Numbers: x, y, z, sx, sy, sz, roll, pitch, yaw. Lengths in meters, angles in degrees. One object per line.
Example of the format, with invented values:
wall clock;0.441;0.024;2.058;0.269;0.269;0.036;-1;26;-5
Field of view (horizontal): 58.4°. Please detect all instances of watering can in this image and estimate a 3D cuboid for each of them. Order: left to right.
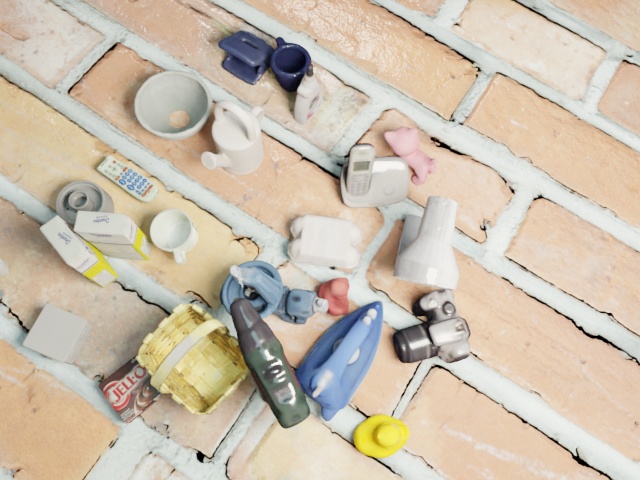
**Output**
watering can;-0.173;-0.213;1.177;0.101;0.194;0.173;13;71;2

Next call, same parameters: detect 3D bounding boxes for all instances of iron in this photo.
iron;0.052;0.202;1.071;0.118;0.141;0.258;33;72;9

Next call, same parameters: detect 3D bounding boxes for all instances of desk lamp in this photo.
desk lamp;0.207;0.015;1.106;0.118;0.213;0.203;13;71;2

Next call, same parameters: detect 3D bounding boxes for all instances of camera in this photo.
camera;0.210;0.175;1.110;0.137;0.101;0.143;-14;72;-8

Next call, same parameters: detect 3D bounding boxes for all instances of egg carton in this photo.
egg carton;0.011;0.004;1.176;0.150;0.069;0.107;7;70;0

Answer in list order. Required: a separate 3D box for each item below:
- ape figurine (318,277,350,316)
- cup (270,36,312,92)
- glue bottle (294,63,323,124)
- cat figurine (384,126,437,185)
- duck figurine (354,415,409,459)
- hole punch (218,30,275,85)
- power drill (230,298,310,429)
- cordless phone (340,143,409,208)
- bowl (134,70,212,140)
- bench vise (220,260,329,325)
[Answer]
ape figurine;0.033;0.105;1.130;0.076;0.092;0.078;33;72;9
cup;-0.072;-0.391;1.297;0.092;0.095;0.117;-24;73;-10
glue bottle;-0.024;-0.322;1.234;0.037;0.173;0.078;33;72;9
cat figurine;0.197;-0.193;1.229;0.127;0.118;0.067;38;73;10
duck figurine;0.115;0.359;1.048;0.104;0.086;0.077;-7;71;-5
hole punch;-0.167;-0.431;1.308;0.108;0.091;0.101;32;72;8
power drill;-0.093;0.224;1.020;0.076;0.208;0.229;-28;74;-11
cordless phone;0.116;-0.141;1.171;0.147;0.185;0.094;-8;71;-5
bowl;-0.315;-0.283;1.258;0.167;0.075;0.167;1;71;-2
bench vise;-0.090;0.086;1.063;0.207;0.220;0.121;-6;71;-5
